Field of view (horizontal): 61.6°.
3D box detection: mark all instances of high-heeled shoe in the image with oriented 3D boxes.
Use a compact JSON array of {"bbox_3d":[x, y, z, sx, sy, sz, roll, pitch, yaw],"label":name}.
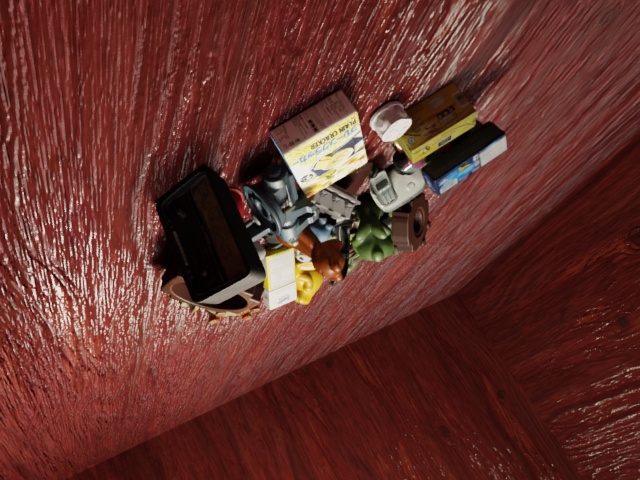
[{"bbox_3d":[0.066,0.005,1.500,0.086,0.145,0.248,-19,158,-32],"label":"high-heeled shoe"}]

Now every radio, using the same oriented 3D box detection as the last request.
[{"bbox_3d":[-0.203,-0.003,0.983,0.131,0.230,0.073,-31,160,13],"label":"radio"}]

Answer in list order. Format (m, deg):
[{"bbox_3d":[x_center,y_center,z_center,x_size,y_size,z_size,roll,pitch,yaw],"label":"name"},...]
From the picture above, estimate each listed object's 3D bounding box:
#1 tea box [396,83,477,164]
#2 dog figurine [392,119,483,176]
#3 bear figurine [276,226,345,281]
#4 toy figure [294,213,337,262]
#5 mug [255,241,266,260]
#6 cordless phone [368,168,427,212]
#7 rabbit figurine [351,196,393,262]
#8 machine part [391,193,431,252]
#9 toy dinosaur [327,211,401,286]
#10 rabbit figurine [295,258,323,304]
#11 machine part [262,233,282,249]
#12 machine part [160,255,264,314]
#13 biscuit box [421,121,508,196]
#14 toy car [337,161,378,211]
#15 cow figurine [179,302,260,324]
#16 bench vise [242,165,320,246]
[{"bbox_3d":[0.254,-0.262,1.210,0.170,0.098,0.068,-30,159,3],"label":"tea box"},{"bbox_3d":[0.276,-0.231,1.305,0.219,0.108,0.191,-8,150,-43],"label":"dog figurine"},{"bbox_3d":[-0.005,0.000,1.271,0.132,0.196,0.120,-54,161,-13],"label":"bear figurine"},{"bbox_3d":[-0.011,-0.007,1.461,0.089,0.082,0.180,-9,148,-42],"label":"toy figure"},{"bbox_3d":[-0.192,0.047,1.333,0.107,0.081,0.109,-20,153,-48],"label":"mug"},{"bbox_3d":[0.191,-0.161,1.388,0.146,0.089,0.184,-33,156,5],"label":"cordless phone"},{"bbox_3d":[0.134,-0.032,1.489,0.121,0.170,0.159,-10,-163,11],"label":"rabbit figurine"},{"bbox_3d":[0.259,-0.052,1.522,0.056,0.179,0.179,7,-179,32],"label":"machine part"},{"bbox_3d":[0.168,-0.005,1.699,0.198,0.105,0.471,-6,140,-36],"label":"toy dinosaur"},{"bbox_3d":[-0.066,0.098,1.593,0.162,0.122,0.173,-41,139,19],"label":"rabbit figurine"},{"bbox_3d":[-0.113,-0.010,1.372,0.084,0.039,0.138,-27,163,13],"label":"machine part"},{"bbox_3d":[-0.238,0.089,1.200,0.201,0.087,0.201,21,151,-24],"label":"machine part"},{"bbox_3d":[0.336,-0.189,1.256,0.203,0.063,0.059,-34,140,0],"label":"biscuit box"},{"bbox_3d":[0.069,-0.134,1.314,0.089,0.053,0.202,2,146,-22],"label":"toy car"},{"bbox_3d":[-0.260,0.140,1.350,0.195,0.127,0.085,1,145,-35],"label":"cow figurine"},{"bbox_3d":[-0.119,-0.035,1.091,0.240,0.129,0.223,-37,157,-19],"label":"bench vise"}]
